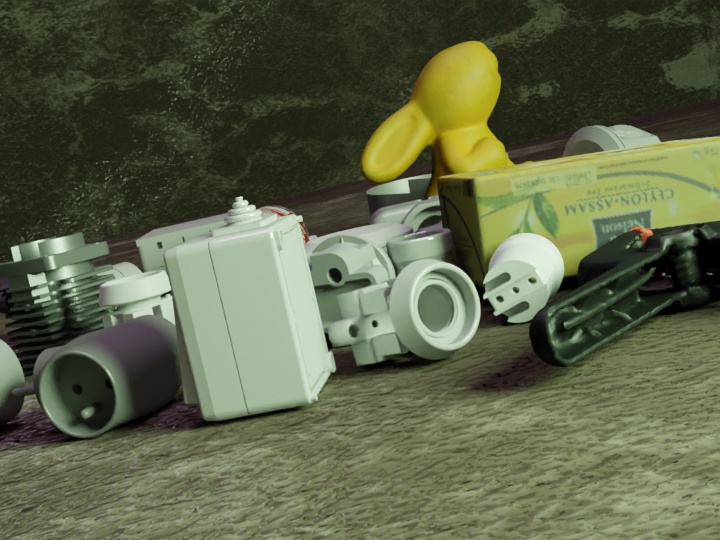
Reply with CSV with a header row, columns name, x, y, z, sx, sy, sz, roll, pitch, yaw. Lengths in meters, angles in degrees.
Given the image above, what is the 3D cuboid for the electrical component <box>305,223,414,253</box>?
name,x,y,z,sx,sy,sz,roll,pitch,yaw
electrical component,0.000,0.000,0.712,0.080,0.051,0.080,-12,7,2

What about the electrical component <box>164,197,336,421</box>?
name,x,y,z,sx,sy,sz,roll,pitch,yaw
electrical component,-0.055,0.015,0.500,0.061,0.096,0.061,-11,7,9

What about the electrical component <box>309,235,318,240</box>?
name,x,y,z,sx,sy,sz,roll,pitch,yaw
electrical component,-0.079,-0.024,1.058,0.077,0.047,0.065,-13,7,-4

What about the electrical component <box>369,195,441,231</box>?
name,x,y,z,sx,sy,sz,roll,pitch,yaw
electrical component,0.057,-0.027,0.815,0.095,0.053,0.059,-13,7,0

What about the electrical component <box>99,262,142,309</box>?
name,x,y,z,sx,sy,sz,roll,pitch,yaw
electrical component,-0.244,0.030,0.895,0.138,0.052,0.074,-6,10,42

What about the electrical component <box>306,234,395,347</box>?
name,x,y,z,sx,sy,sz,roll,pitch,yaw
electrical component,-0.013,0.011,0.624,0.078,0.058,0.057,-9,10,26

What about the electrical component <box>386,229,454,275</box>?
name,x,y,z,sx,sy,sz,roll,pitch,yaw
electrical component,0.040,0.002,0.649,0.040,0.046,0.040,-12,7,2

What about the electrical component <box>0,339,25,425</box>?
name,x,y,z,sx,sy,sz,roll,pitch,yaw
electrical component,-0.214,0.064,0.575,0.055,0.055,0.047,-8,5,33

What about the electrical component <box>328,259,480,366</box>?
name,x,y,z,sx,sy,sz,roll,pitch,yaw
electrical component,0.026,0.021,0.526,0.066,0.048,0.055,-17,0,-34

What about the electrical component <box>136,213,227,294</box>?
name,x,y,z,sx,sy,sz,roll,pitch,yaw
electrical component,-0.167,-0.015,1.088,0.089,0.061,0.150,-13,7,-3

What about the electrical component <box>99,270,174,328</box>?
name,x,y,z,sx,sy,sz,roll,pitch,yaw
electrical component,-0.138,0.032,0.684,0.048,0.055,0.066,-7,9,38

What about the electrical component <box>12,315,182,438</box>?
name,x,y,z,sx,sy,sz,roll,pitch,yaw
electrical component,-0.139,0.055,0.550,0.079,0.043,0.077,-10,8,19

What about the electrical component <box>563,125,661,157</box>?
name,x,y,z,sx,sy,sz,roll,pitch,yaw
electrical component,0.201,-0.076,0.855,0.051,0.080,0.080,-10,5,-26

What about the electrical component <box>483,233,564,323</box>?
name,x,y,z,sx,sy,sz,roll,pitch,yaw
electrical component,0.086,0.005,0.574,0.040,0.040,0.046,-10,13,20

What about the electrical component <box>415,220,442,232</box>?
name,x,y,z,sx,sy,sz,roll,pitch,yaw
electrical component,0.073,-0.017,0.743,0.077,0.044,0.079,-15,7,-17
